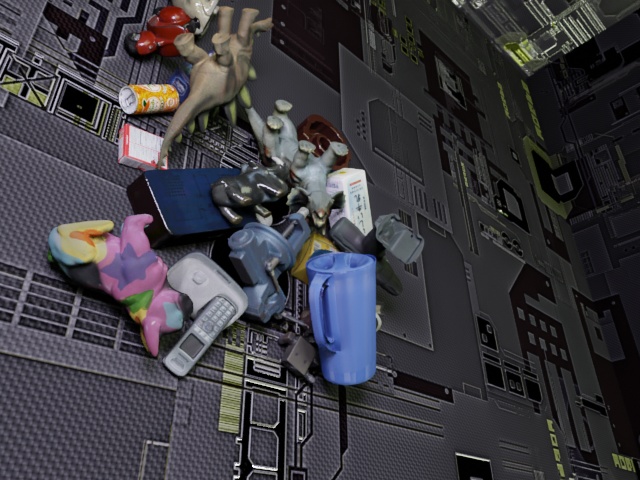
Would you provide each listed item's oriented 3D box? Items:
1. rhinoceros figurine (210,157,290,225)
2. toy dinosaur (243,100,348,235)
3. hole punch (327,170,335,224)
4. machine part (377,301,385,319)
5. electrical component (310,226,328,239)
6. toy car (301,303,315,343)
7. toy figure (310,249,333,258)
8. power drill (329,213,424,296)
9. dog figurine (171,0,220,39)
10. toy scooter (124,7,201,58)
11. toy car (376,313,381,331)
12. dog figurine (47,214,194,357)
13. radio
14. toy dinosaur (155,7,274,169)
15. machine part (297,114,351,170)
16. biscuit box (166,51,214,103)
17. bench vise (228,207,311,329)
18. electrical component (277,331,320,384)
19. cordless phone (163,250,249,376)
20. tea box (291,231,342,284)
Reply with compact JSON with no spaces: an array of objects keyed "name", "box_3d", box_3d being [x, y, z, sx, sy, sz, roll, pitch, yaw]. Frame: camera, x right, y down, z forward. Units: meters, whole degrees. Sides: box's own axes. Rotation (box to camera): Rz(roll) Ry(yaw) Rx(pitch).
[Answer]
[{"name":"rhinoceros figurine","box_3d":[-0.128,-0.101,1.038,0.112,0.073,0.190,45,42,17]},{"name":"toy dinosaur","box_3d":[-0.068,-0.179,1.215,0.131,0.192,0.405,-17,51,-38]},{"name":"hole punch","box_3d":[0.039,-0.102,1.334,0.142,0.092,0.116,24,54,-42]},{"name":"machine part","box_3d":[0.117,0.128,1.315,0.084,0.039,0.139,2,69,-38]},{"name":"electrical component","box_3d":[-0.003,-0.004,1.276,0.094,0.021,0.063,13,57,-43]},{"name":"toy car","box_3d":[0.039,0.208,1.155,0.202,0.053,0.089,38,29,-24]},{"name":"toy figure","box_3d":[0.043,0.064,1.142,0.154,0.064,0.057,27,87,-41]},{"name":"power drill","box_3d":[0.138,0.028,1.161,0.232,0.207,0.086,42,71,-7]},{"name":"dog figurine","box_3d":[-0.327,-0.566,1.225,0.190,0.121,0.172,27,44,-16]},{"name":"toy scooter","box_3d":[-0.306,-0.430,1.118,0.184,0.135,0.075,-64,156,-43]},{"name":"toy car","box_3d":[0.067,0.148,1.182,0.201,0.074,0.056,46,67,-42]},{"name":"dog figurine","box_3d":[-0.300,0.074,0.823,0.191,0.108,0.219,-11,88,-28]},{"name":"radio","box_3d":[-0.233,-0.064,1.017,0.229,0.073,0.131,-11,77,-49]},{"name":"toy dinosaur","box_3d":[-0.208,-0.323,1.083,0.471,0.105,0.198,-57,152,-38]},{"name":"machine part","box_3d":[0.005,-0.240,1.408,0.179,0.056,0.179,28,47,-34]},{"name":"biscuit box","box_3d":[-0.254,-0.371,1.193,0.059,0.063,0.203,52,39,-12]},{"name":"bench vise","box_3d":[-0.081,0.037,1.044,0.240,0.129,0.223,-54,127,-34]},{"name":"electrical component","box_3d":[-0.042,0.228,1.068,0.102,0.045,0.078,41,55,-22]},{"name":"cordless phone","box_3d":[-0.225,0.123,0.911,0.146,0.089,0.184,47,59,-18]},{"name":"tea box","box_3d":[0.021,0.066,1.220,0.169,0.068,0.098,35,45,-30]}]
